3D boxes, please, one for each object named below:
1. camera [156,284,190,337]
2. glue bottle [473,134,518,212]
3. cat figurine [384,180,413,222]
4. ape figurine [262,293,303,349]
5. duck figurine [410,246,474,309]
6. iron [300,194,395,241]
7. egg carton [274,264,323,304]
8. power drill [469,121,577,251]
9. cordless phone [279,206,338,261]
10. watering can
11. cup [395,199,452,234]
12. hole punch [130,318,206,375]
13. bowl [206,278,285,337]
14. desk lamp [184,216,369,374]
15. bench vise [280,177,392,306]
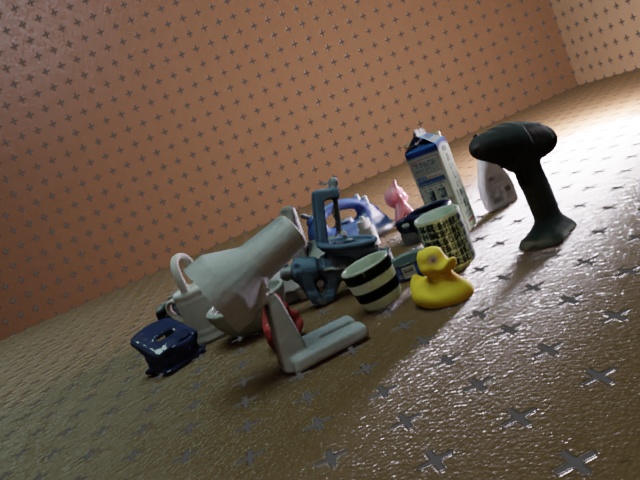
[{"bbox_3d":[-0.337,0.175,1.375,0.143,0.101,0.137,-21,9,15],"label":"camera"},{"bbox_3d":[0.375,-0.154,1.268,0.078,0.173,0.037,-25,9,-8],"label":"glue bottle"},{"bbox_3d":[0.216,-0.106,1.574,0.067,0.118,0.128,-23,9,3],"label":"cat figurine"},{"bbox_3d":[-0.070,0.133,0.969,0.078,0.092,0.076,-29,11,-31],"label":"ape figurine"},{"bbox_3d":[0.171,0.051,0.859,0.078,0.086,0.104,-29,11,-34],"label":"duck figurine"},{"bbox_3d":[0.071,-0.050,1.534,0.259,0.141,0.118,-27,10,-20],"label":"iron"},{"bbox_3d":[-0.068,0.096,1.257,0.150,0.069,0.107,-18,10,31],"label":"egg carton"},{"bbox_3d":[0.331,-0.095,0.916,0.075,0.208,0.230,-14,13,45],"label":"power drill"},{"bbox_3d":[-0.024,0.003,1.323,0.147,0.185,0.094,-16,12,40],"label":"cordless phone"},{"bbox_3d":[-0.255,0.114,1.224,0.173,0.194,0.101,-24,9,-6],"label":"watering can"},{"bbox_3d":[0.214,-0.016,1.119,0.117,0.095,0.092,-21,9,17],"label":"cup"},{"bbox_3d":[-0.299,0.205,1.131,0.100,0.091,0.109,-15,12,43],"label":"hole punch"},{"bbox_3d":[-0.135,0.143,1.130,0.167,0.075,0.167,-23,9,4],"label":"bowl"},{"bbox_3d":[-0.067,0.086,0.847,0.203,0.213,0.117,-25,9,-13],"label":"desk lamp"},{"bbox_3d":[0.014,0.004,1.101,0.208,0.220,0.121,-27,10,-20],"label":"bench vise"}]
